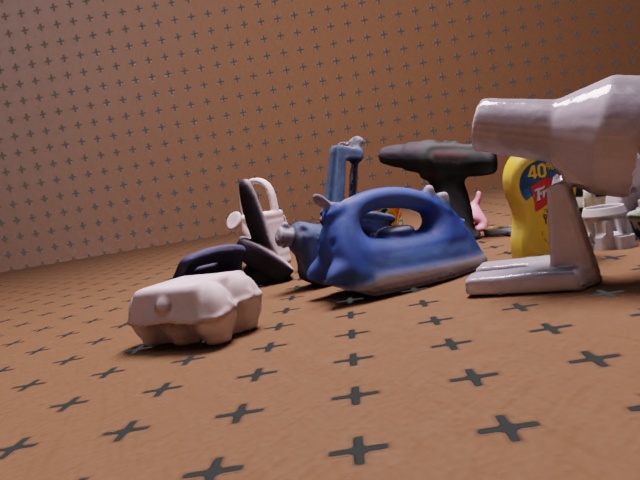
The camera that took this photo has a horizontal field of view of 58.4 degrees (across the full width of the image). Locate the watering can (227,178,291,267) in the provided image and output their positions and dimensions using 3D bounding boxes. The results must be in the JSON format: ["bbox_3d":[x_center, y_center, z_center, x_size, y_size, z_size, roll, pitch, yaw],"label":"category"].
[{"bbox_3d":[-0.130,-0.038,1.246,0.100,0.194,0.173,-9,5,11],"label":"watering can"}]

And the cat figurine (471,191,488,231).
[{"bbox_3d":[0.293,-0.072,1.241,0.127,0.118,0.067,-9,5,5],"label":"cat figurine"}]

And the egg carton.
[{"bbox_3d":[-0.146,0.080,0.665,0.150,0.069,0.107,-7,6,29],"label":"egg carton"}]

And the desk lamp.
[{"bbox_3d":[0.250,-0.057,0.614,0.202,0.213,0.118,-7,6,28],"label":"desk lamp"}]

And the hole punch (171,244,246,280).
[{"bbox_3d":[-0.168,0.055,0.861,0.109,0.091,0.100,-13,6,-32],"label":"hole punch"}]

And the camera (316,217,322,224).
[{"bbox_3d":[0.010,0.004,1.038,0.142,0.101,0.137,-7,6,31],"label":"camera"}]

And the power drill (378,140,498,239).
[{"bbox_3d":[0.235,-0.098,1.124,0.229,0.208,0.076,-8,6,23],"label":"power drill"}]

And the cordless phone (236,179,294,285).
[{"bbox_3d":[-0.110,-0.018,1.027,0.094,0.185,0.147,-11,5,-12],"label":"cordless phone"}]

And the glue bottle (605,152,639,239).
[{"bbox_3d":[0.446,-0.089,0.827,0.078,0.173,0.037,-11,6,-16],"label":"glue bottle"}]

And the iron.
[{"bbox_3d":[0.108,-0.011,0.776,0.259,0.141,0.118,-12,6,-20],"label":"iron"}]

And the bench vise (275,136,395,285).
[{"bbox_3d":[0.032,-0.048,0.892,0.121,0.220,0.208,-5,7,45],"label":"bench vise"}]
